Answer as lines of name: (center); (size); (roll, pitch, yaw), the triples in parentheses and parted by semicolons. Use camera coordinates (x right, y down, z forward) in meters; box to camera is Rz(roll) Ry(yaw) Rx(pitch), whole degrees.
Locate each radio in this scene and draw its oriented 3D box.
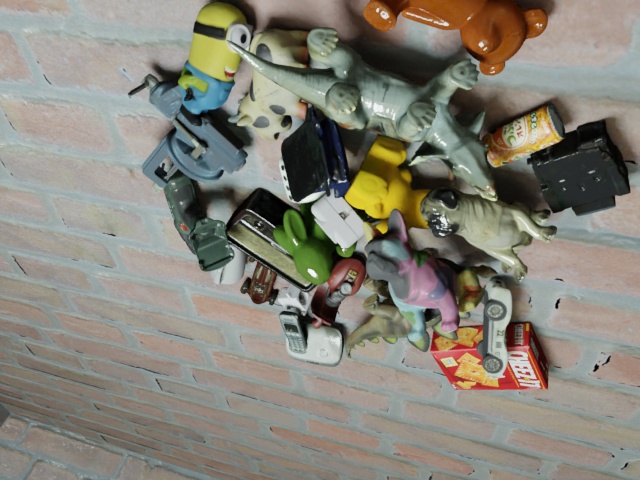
radio: (-0.076, 0.003, 1.108); (0.229, 0.073, 0.131); (33, 139, -13)

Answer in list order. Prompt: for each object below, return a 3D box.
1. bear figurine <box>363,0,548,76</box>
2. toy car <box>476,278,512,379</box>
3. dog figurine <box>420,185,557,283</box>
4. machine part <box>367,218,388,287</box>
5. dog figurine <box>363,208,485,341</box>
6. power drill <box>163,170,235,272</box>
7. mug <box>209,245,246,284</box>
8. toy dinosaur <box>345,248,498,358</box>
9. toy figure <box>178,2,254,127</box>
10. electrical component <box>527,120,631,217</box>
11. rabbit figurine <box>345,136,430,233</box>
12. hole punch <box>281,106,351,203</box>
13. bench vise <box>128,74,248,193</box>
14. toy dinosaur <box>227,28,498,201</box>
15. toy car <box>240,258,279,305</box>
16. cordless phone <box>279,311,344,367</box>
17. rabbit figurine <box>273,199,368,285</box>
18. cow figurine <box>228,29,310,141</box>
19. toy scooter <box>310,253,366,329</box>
bear figurine: (0.171, -0.274, 0.656); (0.196, 0.132, 0.120); (40, 140, -11)
toy car: (0.342, 0.175, 1.052); (0.056, 0.073, 0.201); (-1, 107, 6)
dog figurine: (0.253, -0.038, 0.856); (0.191, 0.172, 0.121); (29, 100, 3)
machine part: (0.135, 0.018, 1.010); (0.084, 0.039, 0.138); (-14, 88, 29)
dog figurine: (0.163, 0.044, 0.892); (0.108, 0.191, 0.219); (-21, 101, 50)
power drill: (-0.246, -0.021, 1.099); (0.086, 0.207, 0.231); (-21, 127, -15)
mug: (-0.208, 0.040, 1.192); (0.081, 0.109, 0.107); (23, 127, 9)
toy dinosaur: (0.179, 0.153, 1.129); (0.198, 0.105, 0.471); (41, 136, -20)
toy figure: (-0.166, -0.266, 0.814); (0.089, 0.082, 0.180); (25, 116, -14)
electrical component: (0.388, -0.098, 0.799); (0.115, 0.058, 0.134); (-18, 125, 40)
rabbit figurine: (0.131, -0.063, 0.906); (0.173, 0.122, 0.162); (22, 144, 0)
hole punch: (0.008, -0.125, 0.848); (0.092, 0.142, 0.116); (-4, 169, -31)
bench vise: (-0.255, -0.173, 0.961); (0.223, 0.129, 0.240); (35, 128, -23)
toy dinosaur: (0.080, -0.190, 0.756); (0.405, 0.131, 0.192); (23, 172, 5)
toy car: (-0.131, 0.088, 1.246); (0.089, 0.053, 0.202); (26, 141, 2)
cordless phone: (-0.020, 0.224, 1.295); (0.147, 0.089, 0.184); (7, 144, 18)
rabbit figurine: (-0.002, -0.003, 0.992); (0.159, 0.170, 0.121); (29, 140, -8)
cow figurine: (-0.077, -0.235, 0.843); (0.127, 0.085, 0.194); (12, 141, 3)
toy scooter: (0.030, 0.114, 1.135); (0.075, 0.135, 0.184); (32, 138, -8)
